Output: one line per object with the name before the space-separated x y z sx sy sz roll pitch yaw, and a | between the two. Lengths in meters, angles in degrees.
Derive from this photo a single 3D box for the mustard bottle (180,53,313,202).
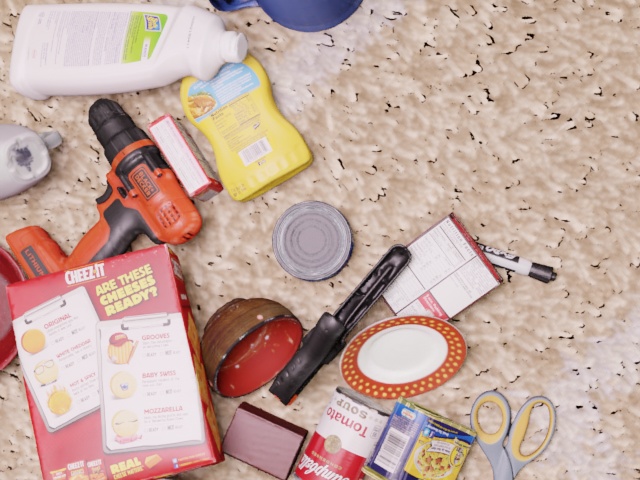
mustard bottle | -0.093 -0.143 1.127 0.096 0.058 0.191 -30 85 7

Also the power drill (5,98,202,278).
power drill | -0.237 -0.033 1.120 0.188 0.057 0.184 -40 72 10

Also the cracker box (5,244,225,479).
cracker box | -0.196 0.130 1.030 0.164 0.072 0.214 -15 78 1

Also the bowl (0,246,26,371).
bowl | -0.375 0.072 1.138 0.162 0.055 0.162 0 88 7

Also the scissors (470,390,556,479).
scissors | 0.173 0.244 1.107 0.096 0.016 0.202 29 90 7

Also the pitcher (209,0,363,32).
pitcher | -0.031 -0.279 1.037 0.145 0.242 0.149 26 96 4

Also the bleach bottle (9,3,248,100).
bleach bottle | -0.194 -0.193 1.100 0.251 0.068 0.102 5 83 21

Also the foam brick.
foam brick | -0.058 0.209 1.109 0.078 0.053 0.051 24 89 6

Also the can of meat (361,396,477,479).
can of meat | 0.102 0.213 1.075 0.058 0.102 0.084 21 85 50

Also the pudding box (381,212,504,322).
pudding box | 0.118 0.039 1.100 0.114 0.039 0.090 -37 84 15

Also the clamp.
clamp | 0.011 0.095 1.073 0.036 0.164 0.210 42 135 7

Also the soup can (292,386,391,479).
soup can | 0.024 0.210 1.095 0.068 0.068 0.102 26 89 5

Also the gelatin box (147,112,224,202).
gelatin box | -0.141 -0.085 1.120 0.030 0.073 0.089 -33 85 3

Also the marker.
marker | 0.188 0.020 1.115 0.121 0.020 0.020 19 89 5

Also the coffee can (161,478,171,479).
coffee can | -0.180 0.314 1.070 0.103 0.103 0.140 3 70 5

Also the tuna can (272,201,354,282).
tuna can | -0.007 0.001 1.125 0.086 0.033 0.086 0 87 5
